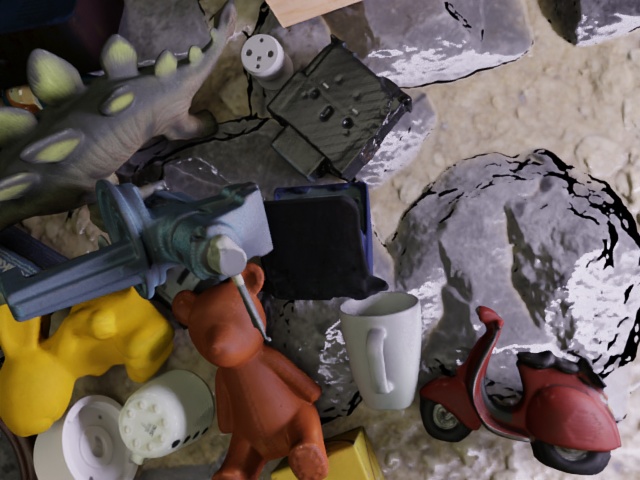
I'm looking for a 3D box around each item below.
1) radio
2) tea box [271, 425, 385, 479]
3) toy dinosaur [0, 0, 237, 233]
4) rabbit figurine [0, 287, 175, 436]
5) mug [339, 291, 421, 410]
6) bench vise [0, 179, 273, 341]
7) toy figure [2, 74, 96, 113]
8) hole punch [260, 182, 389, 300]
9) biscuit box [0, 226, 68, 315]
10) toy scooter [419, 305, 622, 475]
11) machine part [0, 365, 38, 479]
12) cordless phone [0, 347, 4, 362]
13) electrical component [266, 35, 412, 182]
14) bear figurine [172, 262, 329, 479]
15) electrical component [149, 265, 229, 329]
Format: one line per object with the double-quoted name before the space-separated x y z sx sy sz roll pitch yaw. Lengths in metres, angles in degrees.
"radio" -0.350 -0.248 0.618 0.230 0.073 0.131 -5 59 11
"tea box" 0.029 0.292 0.546 0.098 0.068 0.169 -25 83 11
"toy dinosaur" -0.256 -0.083 0.541 0.471 0.198 0.105 -45 78 -1
"rabbit figurine" -0.255 0.110 0.546 0.162 0.122 0.173 45 68 -4
"mug" 0.065 0.115 0.529 0.081 0.109 0.107 -8 101 7
"bench vise" -0.170 0.015 0.477 0.224 0.240 0.128 35 139 45
"toy figure" -0.320 -0.173 0.642 0.155 0.057 0.064 5 51 14
"hole punch" -0.001 -0.002 0.562 0.142 0.092 0.115 -3 113 12
"biscuit box" -0.377 0.011 0.606 0.202 0.063 0.059 35 97 -14
"toy scooter" 0.192 0.137 0.515 0.184 0.075 0.135 8 89 17
"machine part" -0.392 0.266 0.628 0.201 0.087 0.201 -28 84 9
"cordless phone" -0.454 0.079 0.650 0.147 0.088 0.184 -32 78 9
"electrical component" 0.014 -0.128 0.568 0.115 0.058 0.134 42 96 12
"bear figurine" -0.073 0.133 0.528 0.120 0.132 0.195 -21 105 9
"electrical component" -0.139 0.031 0.599 0.075 0.047 0.119 33 95 11
